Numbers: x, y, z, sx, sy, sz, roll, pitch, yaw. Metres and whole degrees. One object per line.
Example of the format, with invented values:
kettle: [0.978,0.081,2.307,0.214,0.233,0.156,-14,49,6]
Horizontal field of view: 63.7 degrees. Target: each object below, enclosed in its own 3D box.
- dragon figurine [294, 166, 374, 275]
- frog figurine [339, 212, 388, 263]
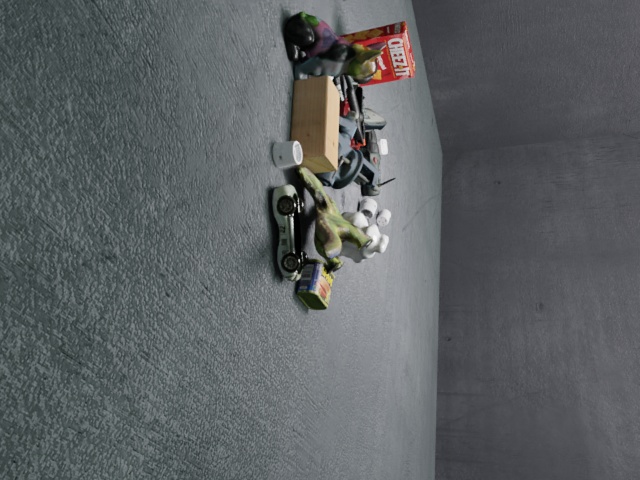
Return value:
dragon figurine: [0.003,-0.058,1.144,0.244,0.122,0.408,56,6,10]
frog figurine: [0.106,-0.008,1.368,0.122,0.159,0.139,28,60,-68]
